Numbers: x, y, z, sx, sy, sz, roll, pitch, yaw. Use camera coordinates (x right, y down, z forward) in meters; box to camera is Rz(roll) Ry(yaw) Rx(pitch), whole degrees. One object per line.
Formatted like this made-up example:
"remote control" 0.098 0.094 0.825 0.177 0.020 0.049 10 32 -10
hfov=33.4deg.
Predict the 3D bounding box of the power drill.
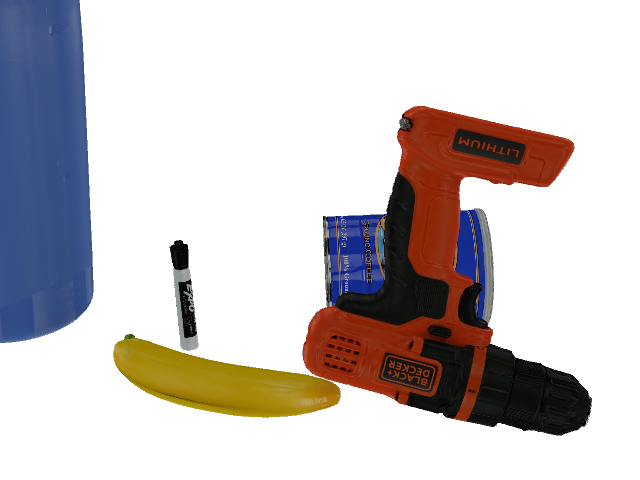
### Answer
"power drill" 0.096 0.020 0.661 0.184 0.188 0.057 14 7 0

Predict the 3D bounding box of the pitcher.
"pitcher" -0.216 -0.057 0.672 0.149 0.243 0.145 -5 26 -10

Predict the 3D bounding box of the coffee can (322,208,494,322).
"coffee can" 0.074 0.026 0.938 0.140 0.103 0.103 -3 0 0

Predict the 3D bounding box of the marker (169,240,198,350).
"marker" -0.141 0.057 1.107 0.020 0.121 0.020 -3 23 1

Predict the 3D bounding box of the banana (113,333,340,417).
"banana" -0.085 0.102 0.810 0.198 0.037 0.069 13 27 23
